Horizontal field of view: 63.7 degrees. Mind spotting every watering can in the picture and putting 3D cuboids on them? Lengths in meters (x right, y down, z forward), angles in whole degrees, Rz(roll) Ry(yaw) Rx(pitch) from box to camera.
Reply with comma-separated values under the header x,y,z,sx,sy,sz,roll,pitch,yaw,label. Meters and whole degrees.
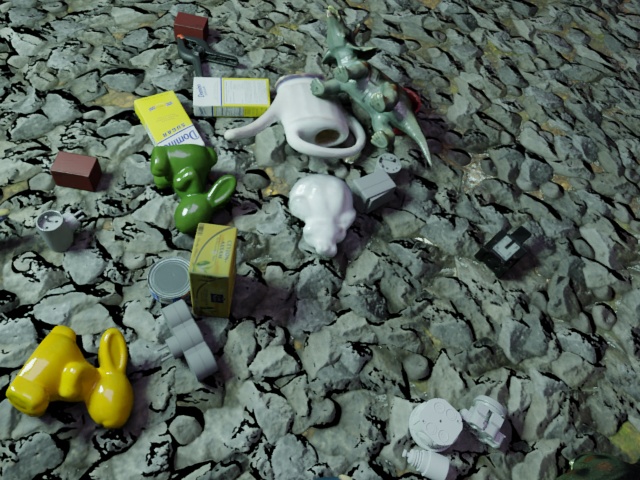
x,y,z,sx,sy,sz,roll,pitch,yaw,label
-0.053,-0.281,1.152,0.348,0.102,0.229,3,57,-28,watering can

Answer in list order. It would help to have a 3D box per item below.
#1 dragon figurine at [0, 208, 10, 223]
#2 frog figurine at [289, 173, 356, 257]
x,y,z,sx,sy,sz,roll,pitch,yaw,label
-0.770,-0.014,0.871,0.415,0.119,0.246,-31,60,-28,dragon figurine
0.003,-0.052,1.026,0.137,0.120,0.163,22,42,-19,frog figurine
